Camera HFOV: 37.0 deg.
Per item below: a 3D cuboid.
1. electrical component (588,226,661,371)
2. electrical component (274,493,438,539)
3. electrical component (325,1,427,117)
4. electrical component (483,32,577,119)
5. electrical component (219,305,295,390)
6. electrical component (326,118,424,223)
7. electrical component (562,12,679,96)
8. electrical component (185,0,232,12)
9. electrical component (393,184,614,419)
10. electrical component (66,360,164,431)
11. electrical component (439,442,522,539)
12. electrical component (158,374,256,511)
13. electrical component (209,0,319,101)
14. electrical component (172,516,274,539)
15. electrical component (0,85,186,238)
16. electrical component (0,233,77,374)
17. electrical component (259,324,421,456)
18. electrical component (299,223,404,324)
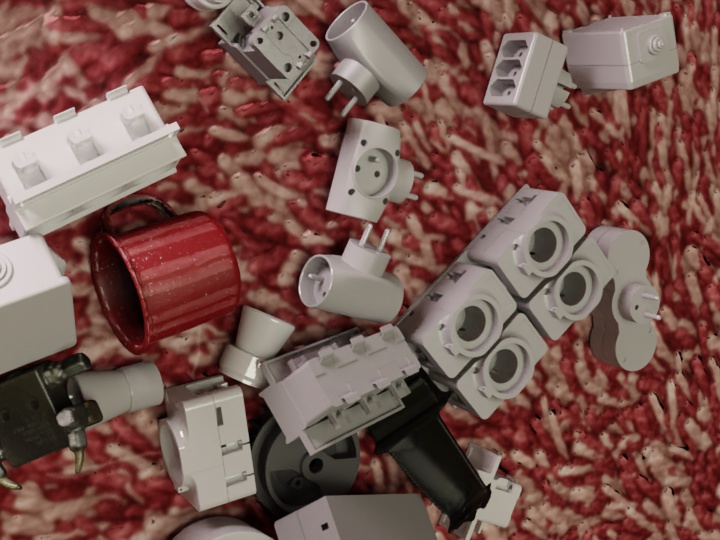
[{"bbox_3d":[0.257,0.030,1.015,0.052,0.074,0.138,-16,106,-26],"label":"electrical component"},{"bbox_3d":[0.004,0.234,0.869,0.150,0.062,0.089,17,47,-56],"label":"electrical component"},{"bbox_3d":[0.003,-0.158,0.858,0.077,0.044,0.079,44,77,-28],"label":"electrical component"},{"bbox_3d":[0.159,-0.164,0.942,0.077,0.047,0.065,17,91,-30],"label":"electrical component"},{"bbox_3d":[-0.082,0.061,0.849,0.045,0.045,0.055,25,86,-30],"label":"electrical component"},{"bbox_3d":[0.018,-0.077,0.881,0.079,0.044,0.077,13,92,-30],"label":"electrical component"},{"bbox_3d":[0.235,-0.189,0.952,0.062,0.096,0.061,-22,110,-24],"label":"electrical component"},{"bbox_3d":[-0.106,-0.206,0.780,0.035,0.061,0.035,-5,101,-28],"label":"electrical component"},{"bbox_3d":[0.132,0.028,0.953,0.186,0.060,0.105,-46,117,-15],"label":"electrical component"},{"bbox_3d":[-0.180,0.091,0.803,0.065,0.044,0.044,-13,105,-32],"label":"electrical component"},{"bbox_3d":[0.109,0.204,0.983,0.064,0.042,0.081,23,88,-34],"label":"electrical component"},{"bbox_3d":[-0.121,0.135,0.837,0.056,0.050,0.089,-13,105,-27],"label":"electrical component"},{"bbox_3d":[-0.067,-0.169,0.807,0.081,0.064,0.042,43,78,-28],"label":"electrical component"},{"bbox_3d":[-0.112,0.249,0.856,0.108,0.060,0.108,-5,101,-28],"label":"electrical component"},{"bbox_3d":[-0.193,-0.076,0.752,0.121,0.079,0.063,-29,90,-22],"label":"electrical component"},{"bbox_3d":[-0.244,0.027,0.727,0.100,0.099,0.048,-22,64,-23],"label":"electrical component"},{"bbox_3d":[-0.011,0.087,0.849,0.121,0.063,0.078,-17,73,-52],"label":"electrical component"},{"bbox_3d":[0.000,0.000,0.875,0.077,0.044,0.079,15,104,-38],"label":"electrical component"}]
